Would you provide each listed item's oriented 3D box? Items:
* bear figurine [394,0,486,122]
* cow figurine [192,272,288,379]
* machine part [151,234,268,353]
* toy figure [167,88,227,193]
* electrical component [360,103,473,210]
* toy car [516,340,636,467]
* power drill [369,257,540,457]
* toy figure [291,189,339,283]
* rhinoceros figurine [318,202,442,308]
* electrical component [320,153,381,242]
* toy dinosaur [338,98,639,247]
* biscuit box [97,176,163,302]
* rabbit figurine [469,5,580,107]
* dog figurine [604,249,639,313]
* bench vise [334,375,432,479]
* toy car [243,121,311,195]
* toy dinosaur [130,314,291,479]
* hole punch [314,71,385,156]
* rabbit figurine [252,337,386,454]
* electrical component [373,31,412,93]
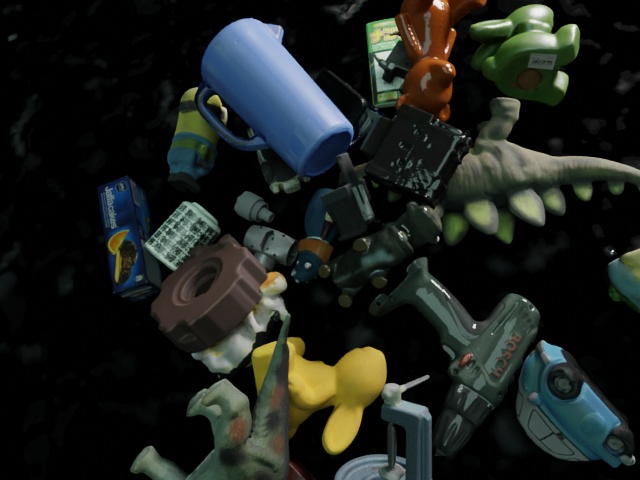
[{"bbox_3d":[0.177,-0.288,0.820,0.120,0.132,0.196,6,76,-27],"label":"bear figurine"},{"bbox_3d":[-0.100,0.127,0.784,0.167,0.098,0.068,-41,26,-8],"label":"cow figurine"},{"bbox_3d":[-0.161,0.073,0.768,0.179,0.056,0.179,-24,36,19],"label":"machine part"},{"bbox_3d":[-0.211,-0.173,0.916,0.082,0.089,0.180,11,70,8],"label":"toy figure"},{"bbox_3d":[0.127,-0.120,0.750,0.134,0.058,0.115,28,87,25],"label":"electrical component"},{"bbox_3d":[0.300,0.211,0.662,0.103,0.109,0.162,-42,77,19],"label":"toy car"},{"bbox_3d":[0.165,0.137,0.723,0.207,0.086,0.232,40,81,26],"label":"power drill"},{"bbox_3d":[-0.002,-0.003,0.821,0.058,0.064,0.154,12,71,5],"label":"toy figure"},{"bbox_3d":[0.085,0.020,0.749,0.190,0.112,0.073,-37,85,34],"label":"rhinoceros figurine"},{"bbox_3d":[0.039,-0.063,0.792,0.048,0.075,0.119,-22,96,30],"label":"electrical component"},{"bbox_3d":[0.248,-0.094,0.784,0.472,0.105,0.198,-4,76,21],"label":"toy dinosaur"},{"bbox_3d":[-0.315,-0.004,0.890,0.063,0.059,0.203,-20,66,4],"label":"biscuit box"},{"bbox_3d":[0.321,-0.304,0.857,0.159,0.121,0.170,2,52,20],"label":"rabbit figurine"},{"bbox_3d":[0.485,0.094,0.657,0.192,0.108,0.219,-21,69,3],"label":"dog figurine"},{"bbox_3d":[0.107,0.289,0.629,0.224,0.129,0.240,5,100,39],"label":"bench vise"},{"bbox_3d":[-0.076,-0.163,0.903,0.073,0.056,0.202,-21,68,-3],"label":"toy car"},{"bbox_3d":[-0.118,0.294,0.649,0.192,0.131,0.405,44,98,-7],"label":"toy dinosaur"},{"bbox_3d":[0.031,-0.200,0.886,0.142,0.092,0.115,45,114,20],"label":"hole punch"},{"bbox_3d":[0.007,0.198,0.714,0.173,0.121,0.162,-12,71,0],"label":"rabbit figurine"},{"bbox_3d":[0.139,-0.303,0.897,0.078,0.045,0.102,34,78,20],"label":"electrical component"}]
